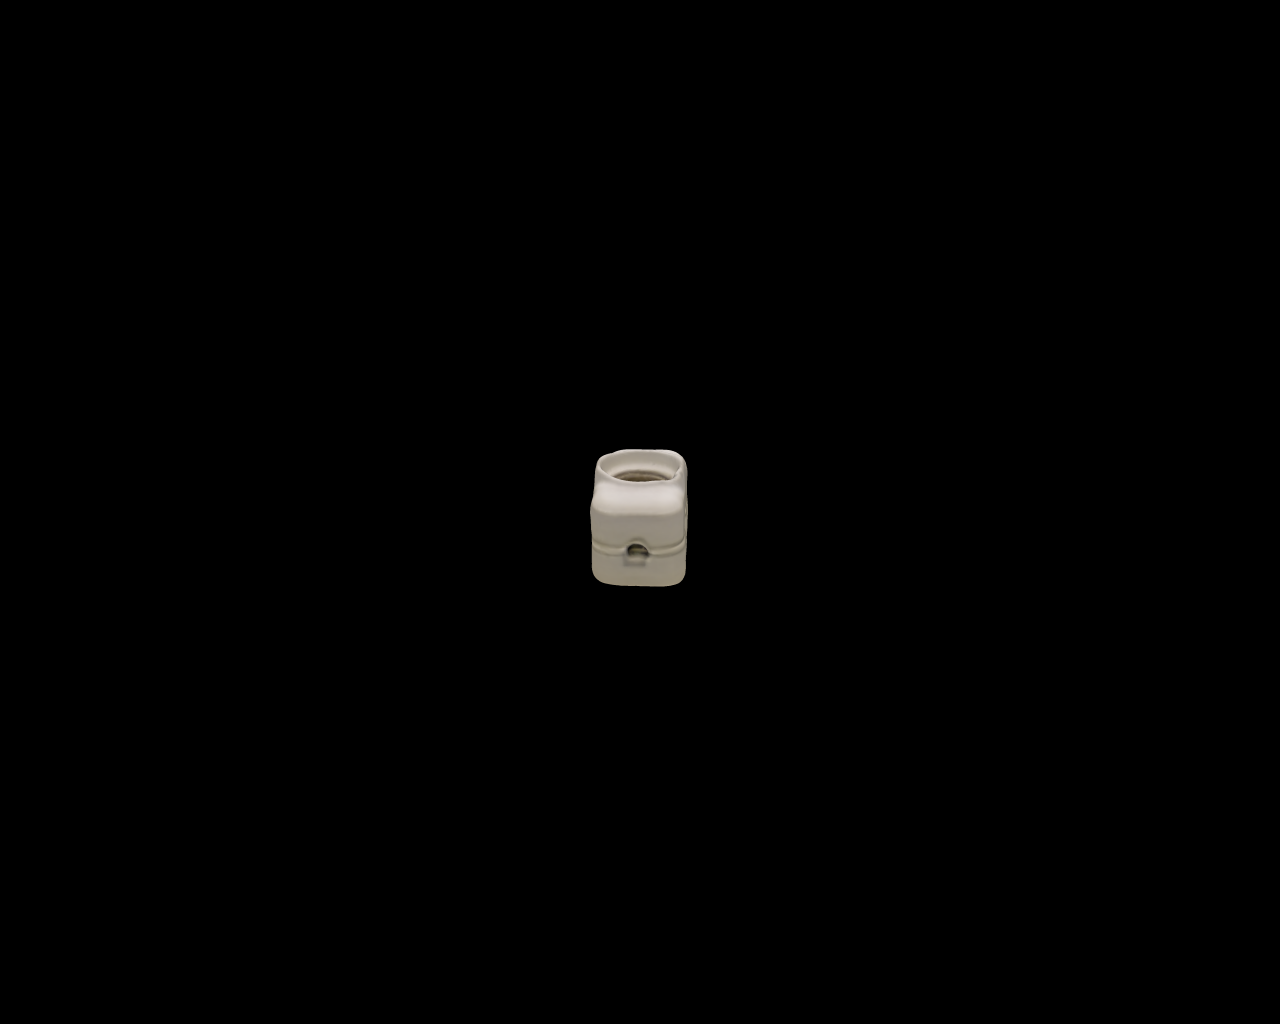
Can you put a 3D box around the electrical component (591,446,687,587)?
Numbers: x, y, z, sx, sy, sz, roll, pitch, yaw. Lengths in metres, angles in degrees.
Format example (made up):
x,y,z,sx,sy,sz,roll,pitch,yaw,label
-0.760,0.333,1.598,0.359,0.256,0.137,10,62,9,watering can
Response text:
x,y,z,sx,sy,sz,roll,pitch,yaw,label
0.001,-0.003,0.650,0.054,0.059,0.095,1,24,3,electrical component
